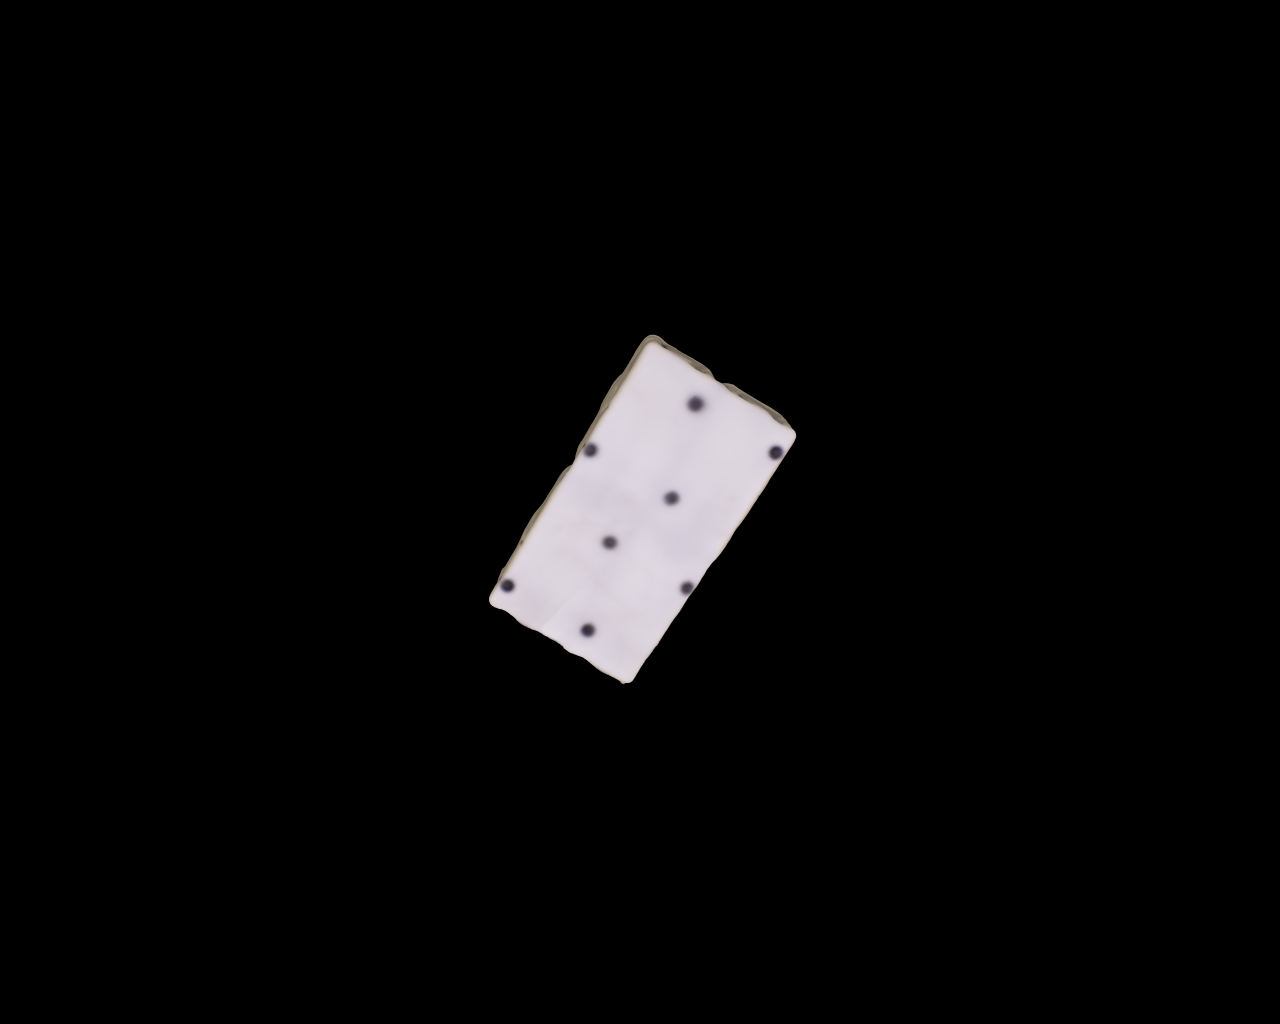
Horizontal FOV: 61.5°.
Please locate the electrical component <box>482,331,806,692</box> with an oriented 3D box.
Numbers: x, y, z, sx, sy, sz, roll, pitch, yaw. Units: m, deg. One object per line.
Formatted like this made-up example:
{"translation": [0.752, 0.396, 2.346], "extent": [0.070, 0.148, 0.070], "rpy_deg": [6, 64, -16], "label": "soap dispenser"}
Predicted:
{"translation": [0.001, -0.003, 0.650], "extent": [0.105, 0.186, 0.060], "rpy_deg": [31, 11, -7], "label": "electrical component"}
